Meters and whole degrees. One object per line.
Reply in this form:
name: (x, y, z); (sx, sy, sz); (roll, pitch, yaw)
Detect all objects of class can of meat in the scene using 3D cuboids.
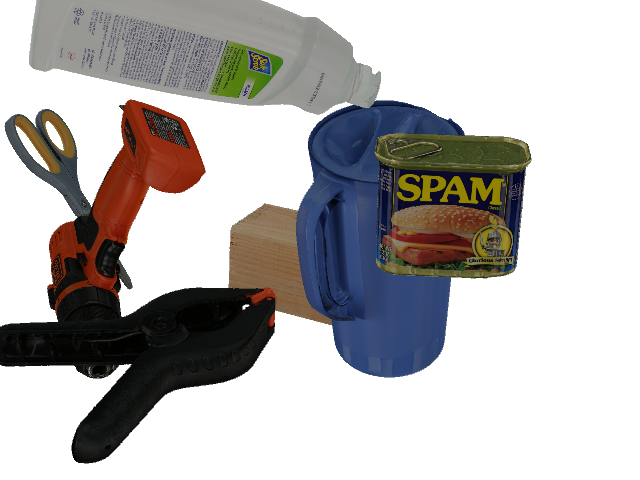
can of meat: (0.086, -0.023, 0.720); (0.102, 0.084, 0.057); (3, 24, 5)

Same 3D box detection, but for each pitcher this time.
pitcher: (0.054, 0.010, 0.964); (0.149, 0.243, 0.145); (-5, 37, -1)

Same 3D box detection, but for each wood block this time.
wood block: (0.010, 0.033, 1.175); (0.206, 0.091, 0.090); (13, 25, 21)

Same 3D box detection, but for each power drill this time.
power drill: (-0.163, -0.005, 0.862); (0.057, 0.188, 0.184); (19, 26, -33)

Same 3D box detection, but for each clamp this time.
clamp: (-0.092, 0.069, 0.609); (0.171, 0.039, 0.120); (-14, 40, -26)

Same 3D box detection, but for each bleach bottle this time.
bleach bottle: (-0.080, -0.140, 0.786); (0.250, 0.068, 0.103); (15, -34, -12)

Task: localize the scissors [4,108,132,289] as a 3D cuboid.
scissors: (-0.239, -0.051, 1.066); (0.016, 0.201, 0.096); (-25, 27, 23)
